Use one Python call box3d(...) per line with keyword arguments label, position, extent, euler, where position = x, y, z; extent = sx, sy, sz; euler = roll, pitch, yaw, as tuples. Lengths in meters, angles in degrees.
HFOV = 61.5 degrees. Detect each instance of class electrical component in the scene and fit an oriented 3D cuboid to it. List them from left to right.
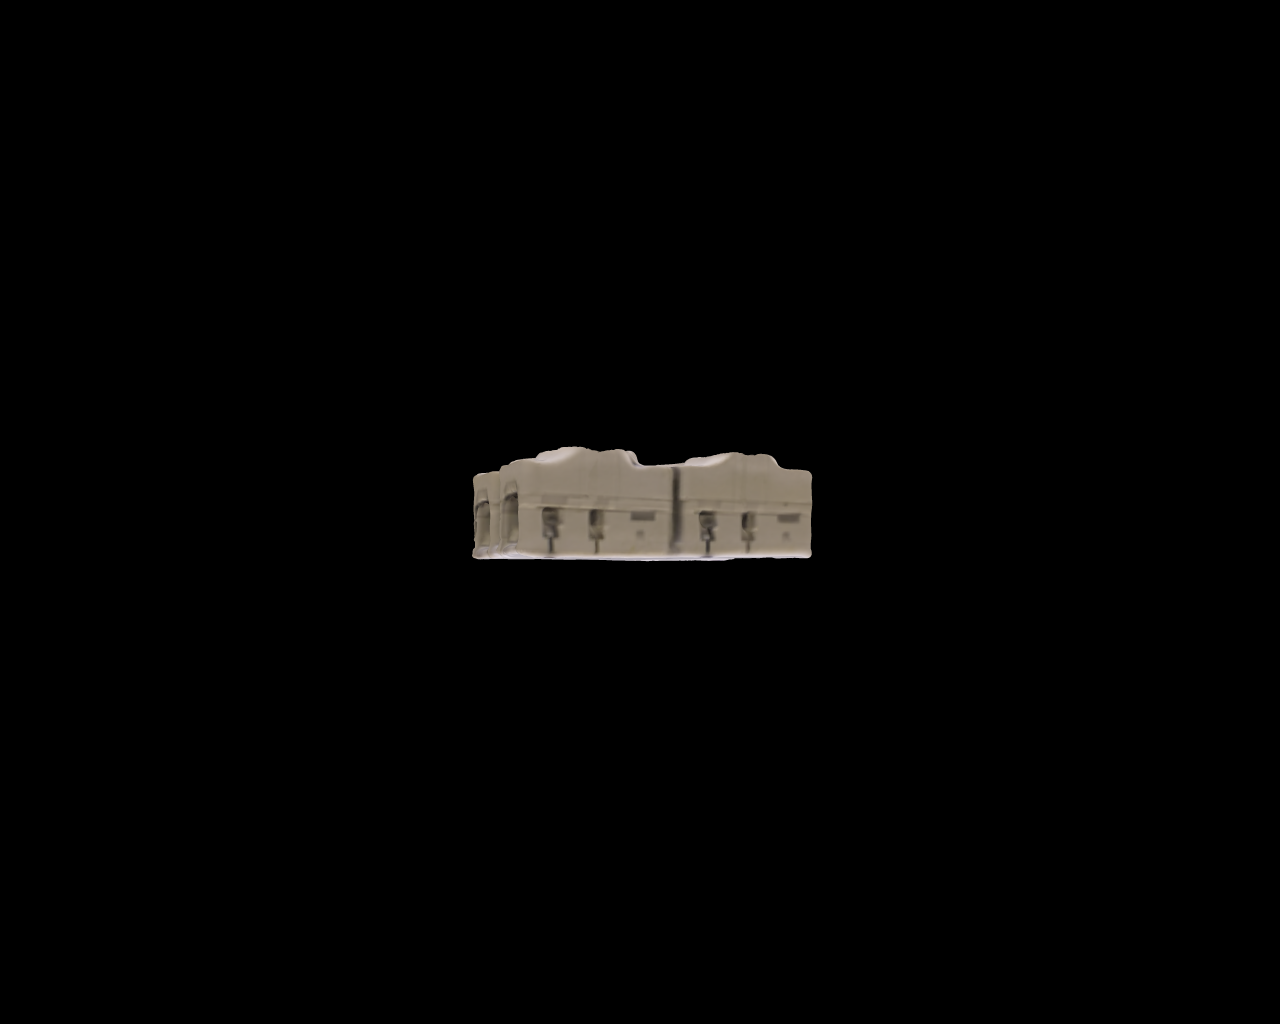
box3d(label="electrical component", position=(0.001, -0.003, 0.650), extent=(0.186, 0.060, 0.105), euler=(1, -3, -23))
